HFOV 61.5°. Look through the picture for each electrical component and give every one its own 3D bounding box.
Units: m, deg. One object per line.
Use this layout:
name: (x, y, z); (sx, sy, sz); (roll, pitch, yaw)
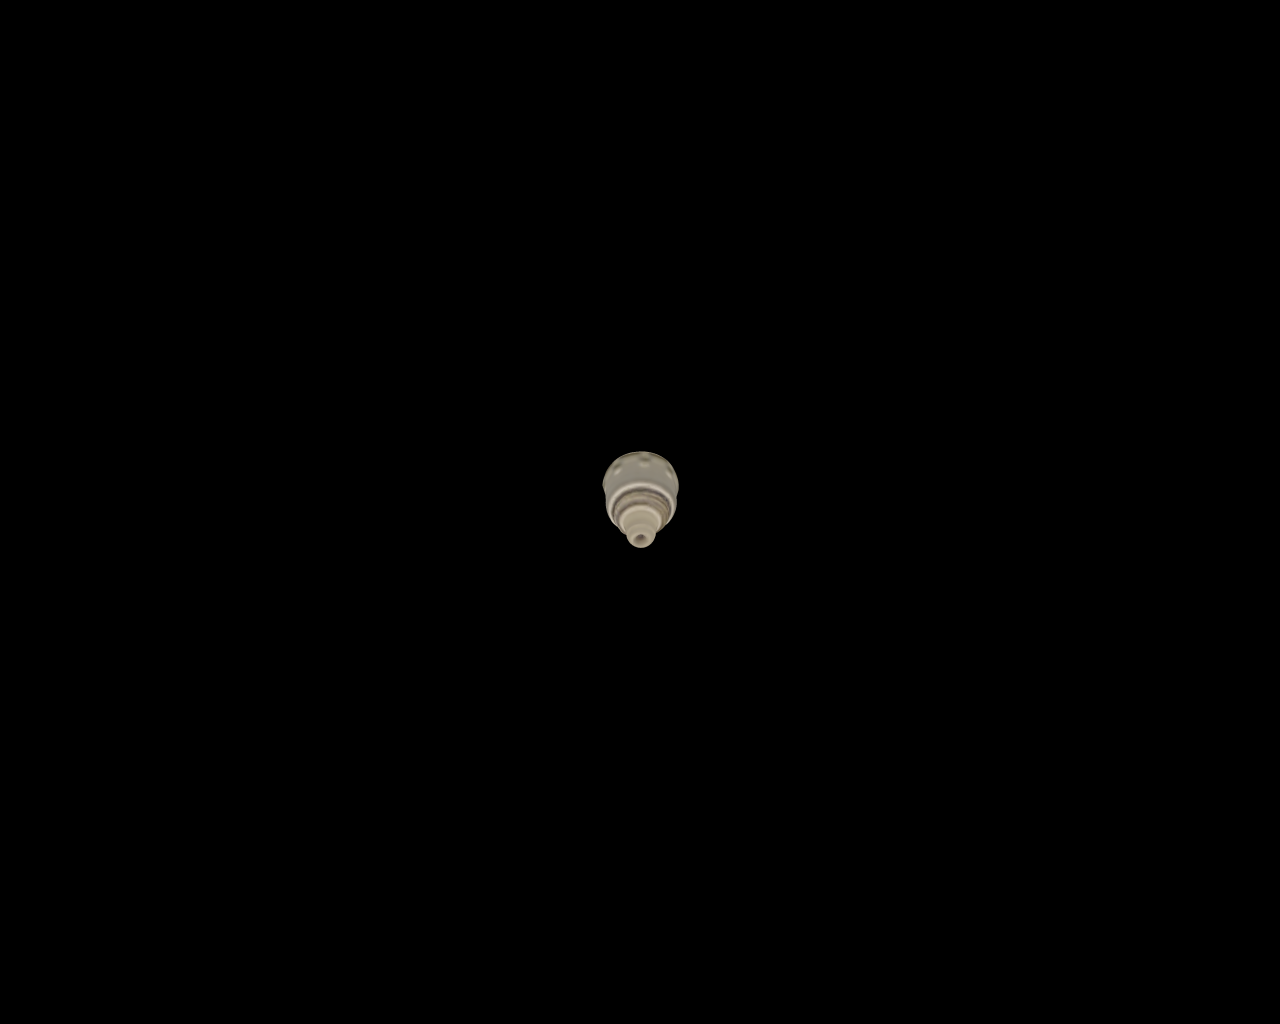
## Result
electrical component: (0.001, -0.003, 0.650); (0.048, 0.048, 0.062); (0, 40, 0)
